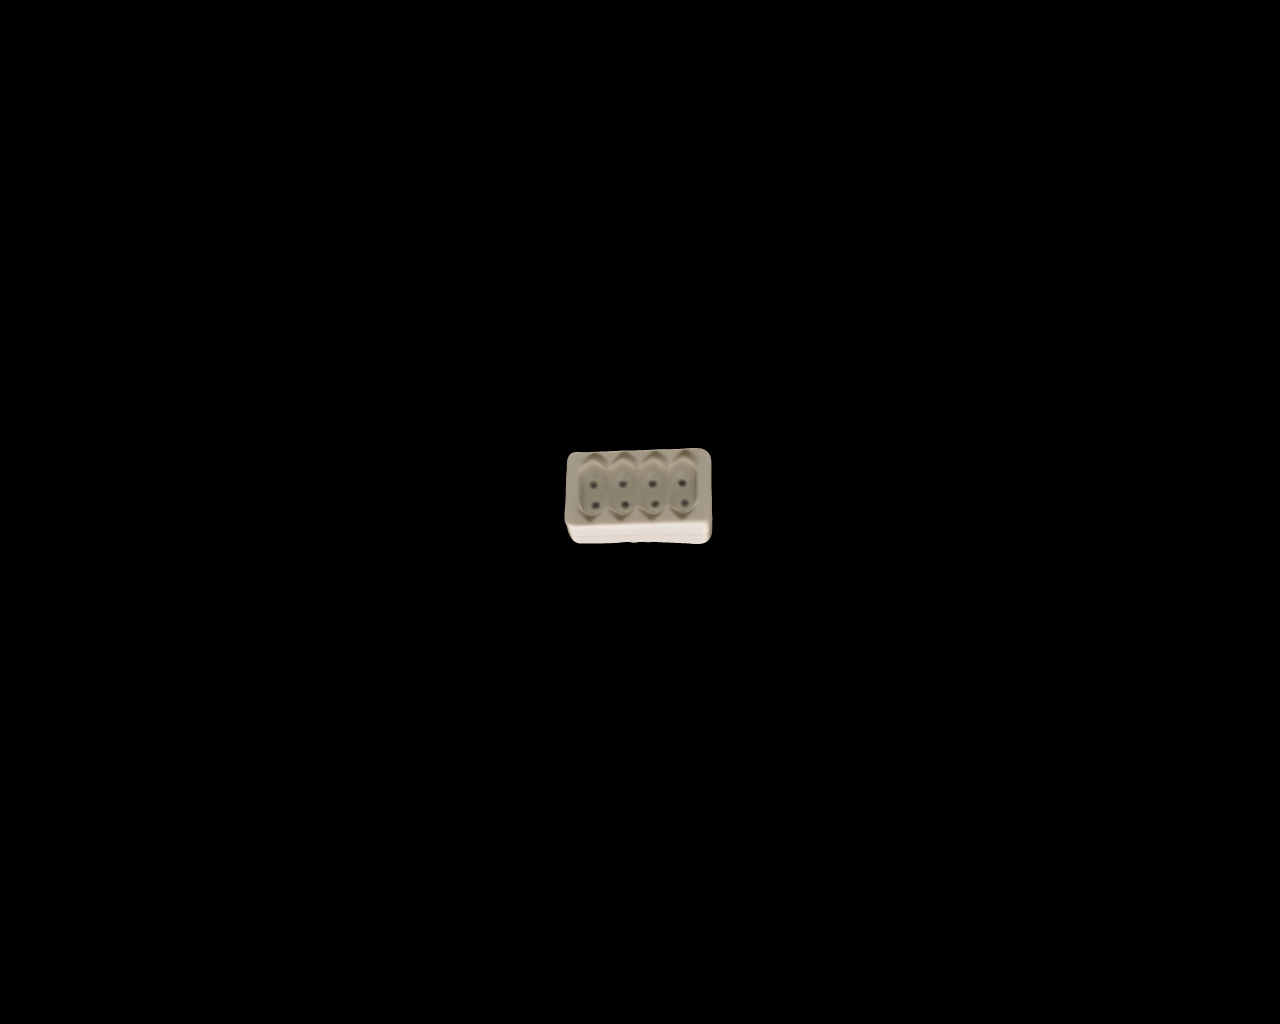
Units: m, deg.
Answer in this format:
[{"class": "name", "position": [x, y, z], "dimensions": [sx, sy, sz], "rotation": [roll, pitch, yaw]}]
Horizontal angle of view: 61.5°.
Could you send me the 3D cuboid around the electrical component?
[{"class": "electrical component", "position": [0.001, -0.003, 0.650], "dimensions": [0.083, 0.047, 0.075], "rotation": [-1, -19, 2]}]
